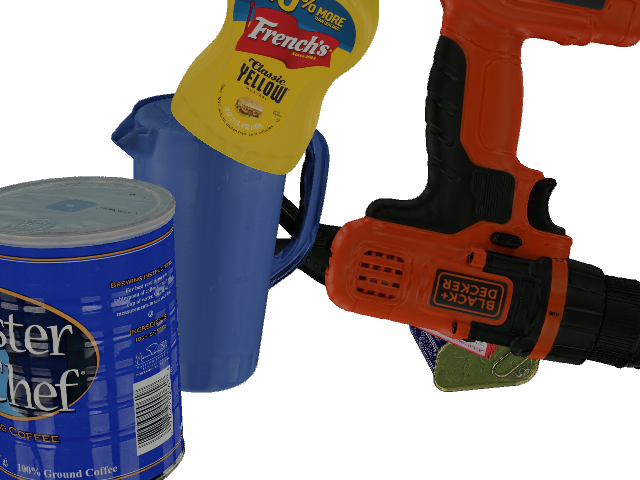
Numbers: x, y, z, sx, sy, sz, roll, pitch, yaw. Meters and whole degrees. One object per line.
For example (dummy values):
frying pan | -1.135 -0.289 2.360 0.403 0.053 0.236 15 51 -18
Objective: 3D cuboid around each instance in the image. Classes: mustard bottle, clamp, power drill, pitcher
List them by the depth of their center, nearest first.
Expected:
power drill | 0.107 -0.037 0.509 0.184 0.188 0.057 12 3 -2
mustard bottle | -0.017 -0.137 0.686 0.096 0.192 0.058 30 33 -6
pitcher | -0.088 0.001 0.916 0.149 0.243 0.144 13 23 16
clamp | -0.015 0.010 1.142 0.210 0.036 0.164 25 35 13

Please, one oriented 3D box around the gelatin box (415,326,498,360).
gelatin box | 0.102 0.038 0.781 0.089 0.030 0.073 23 47 23

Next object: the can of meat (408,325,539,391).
can of meat | 0.140 0.089 0.988 0.102 0.057 0.084 -3 31 -14

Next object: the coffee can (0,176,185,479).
coffee can | -0.123 0.047 0.546 0.103 0.140 0.103 0 18 0
